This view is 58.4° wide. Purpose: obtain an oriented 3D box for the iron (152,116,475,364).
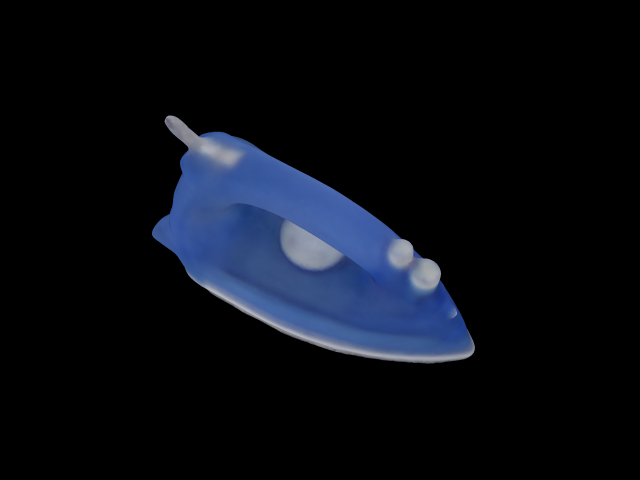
[{"bbox_3d":[0.004,0.001,0.400,0.258,0.141,0.119,26,70,11],"label":"iron"}]
